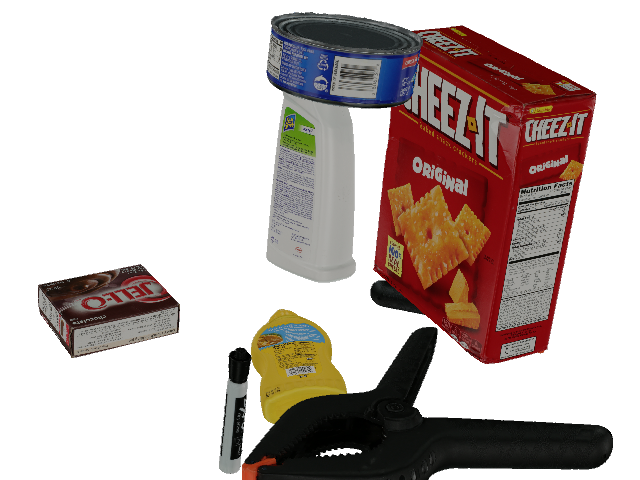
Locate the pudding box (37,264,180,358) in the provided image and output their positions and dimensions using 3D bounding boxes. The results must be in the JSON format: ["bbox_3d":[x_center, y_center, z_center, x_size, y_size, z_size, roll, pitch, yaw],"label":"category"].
[{"bbox_3d":[-0.205,0.066,1.033,0.113,0.039,0.090,-14,31,-30],"label":"pudding box"}]

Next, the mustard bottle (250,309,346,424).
[{"bbox_3d":[-0.032,0.139,1.259,0.096,0.058,0.192,-7,30,-8],"label":"mustard bottle"}]

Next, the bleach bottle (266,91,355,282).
[{"bbox_3d":[-0.002,-0.089,1.130,0.103,0.251,0.067,21,23,40],"label":"bleach bottle"}]

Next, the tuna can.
[{"bbox_3d":[0.013,-0.102,0.601,0.086,0.034,0.086,7,23,-3],"label":"tuna can"}]

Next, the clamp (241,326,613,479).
[{"bbox_3d":[0.041,0.107,0.627,0.209,0.036,0.165,-10,25,-27],"label":"clamp"}]

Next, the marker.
[{"bbox_3d":[-0.073,0.144,0.905,0.020,0.121,0.020,6,26,-3],"label":"marker"}]

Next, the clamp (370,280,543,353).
[{"bbox_3d":[0.147,0.057,1.025,0.172,0.039,0.120,22,36,27],"label":"clamp"}]

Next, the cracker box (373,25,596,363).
[{"bbox_3d":[0.115,-0.037,0.821,0.072,0.214,0.164,-12,32,-26],"label":"cracker box"}]
